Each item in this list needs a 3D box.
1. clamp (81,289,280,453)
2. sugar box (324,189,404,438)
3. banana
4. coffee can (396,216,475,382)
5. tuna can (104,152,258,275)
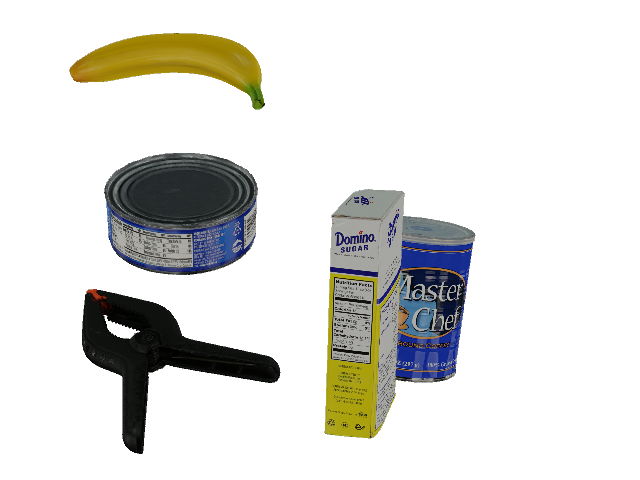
[{"bbox_3d":[-0.151,0.104,1.005,0.164,0.036,0.210,-18,40,-31],"label":"clamp"},{"bbox_3d":[0.034,0.055,0.829,0.048,0.176,0.093,3,15,14],"label":"sugar box"},{"bbox_3d":[-0.134,-0.165,0.988,0.198,0.037,0.069,9,45,18],"label":"banana"},{"bbox_3d":[0.090,0.054,1.035,0.103,0.140,0.103,6,11,-1],"label":"coffee can"},{"bbox_3d":[-0.079,-0.016,0.608,0.086,0.034,0.086,2,31,-1],"label":"tuna can"}]
